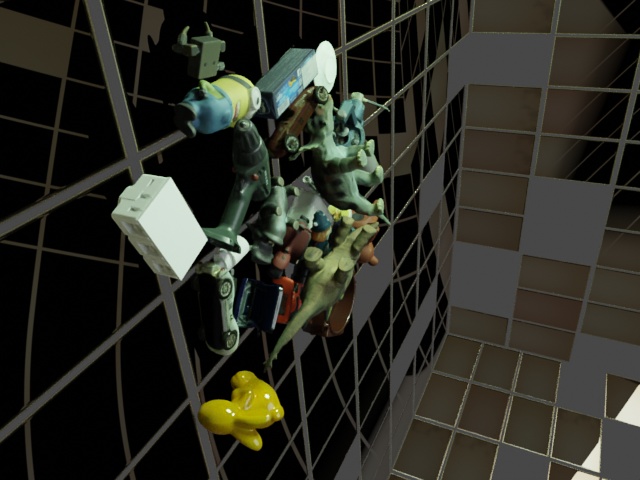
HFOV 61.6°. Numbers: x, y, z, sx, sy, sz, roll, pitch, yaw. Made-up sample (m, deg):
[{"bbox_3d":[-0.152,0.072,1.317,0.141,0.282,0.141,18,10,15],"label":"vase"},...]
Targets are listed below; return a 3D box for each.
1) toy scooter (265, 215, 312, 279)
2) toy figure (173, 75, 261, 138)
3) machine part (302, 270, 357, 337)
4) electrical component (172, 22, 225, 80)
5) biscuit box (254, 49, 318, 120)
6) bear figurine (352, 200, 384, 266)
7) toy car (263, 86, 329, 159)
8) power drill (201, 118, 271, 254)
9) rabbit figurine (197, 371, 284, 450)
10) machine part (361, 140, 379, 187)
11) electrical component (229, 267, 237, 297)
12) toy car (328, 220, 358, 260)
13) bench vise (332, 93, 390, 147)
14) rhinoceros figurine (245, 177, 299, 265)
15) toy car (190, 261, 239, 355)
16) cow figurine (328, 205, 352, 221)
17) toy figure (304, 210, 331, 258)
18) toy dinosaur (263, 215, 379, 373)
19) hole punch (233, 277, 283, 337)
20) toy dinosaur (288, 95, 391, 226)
[{"bbox_3d":[-0.059,-0.003,1.191,0.135,0.075,0.184,-59,-176,28],"label":"toy scooter"},{"bbox_3d":[-0.174,-0.232,0.912,0.089,0.082,0.180,54,43,1],"label":"toy figure"},{"bbox_3d":[0.030,0.171,1.534,0.201,0.087,0.201,12,90,-67],"label":"machine part"},{"bbox_3d":[-0.195,-0.309,0.881,0.102,0.045,0.078,-46,158,-49],"label":"electrical component"},{"bbox_3d":[-0.074,-0.327,1.117,0.203,0.063,0.059,-57,149,-39],"label":"biscuit box"},{"bbox_3d":[0.132,-0.019,1.643,0.195,0.120,0.132,74,31,-48],"label":"bear figurine"},{"bbox_3d":[-0.055,-0.255,1.131,0.053,0.089,0.202,42,67,-32],"label":"toy car"},{"bbox_3d":[-0.154,-0.088,0.984,0.232,0.086,0.207,79,25,-75],"label":"power drill"},{"bbox_3d":[-0.171,0.368,1.124,0.173,0.163,0.121,8,106,-49],"label":"rabbit figurine"},{"bbox_3d":[0.130,-0.227,1.599,0.243,0.079,0.079,47,57,-62],"label":"machine part"},{"bbox_3d":[-0.187,0.104,1.077,0.063,0.021,0.093,-60,158,-67],"label":"electrical component"},{"bbox_3d":[0.053,0.031,1.428,0.103,0.109,0.161,29,108,-25],"label":"toy car"},{"bbox_3d":[0.069,-0.294,1.360,0.223,0.129,0.240,-59,170,-6],"label":"bench vise"},{"bbox_3d":[-0.106,-0.043,1.122,0.073,0.112,0.190,31,58,-47],"label":"rhinoceros figurine"},{"bbox_3d":[-0.197,0.131,1.022,0.056,0.074,0.201,-38,134,-52],"label":"toy car"},{"bbox_3d":[0.048,-0.016,1.523,0.098,0.068,0.167,3,100,-77],"label":"cow figurine"},{"bbox_3d":[-0.004,-0.005,1.277,0.064,0.058,0.154,-112,-153,-44],"label":"toy figure"},{"bbox_3d":[0.014,0.097,1.211,0.471,0.105,0.198,-44,155,-41],"label":"toy dinosaur"},{"bbox_3d":[-0.142,0.138,1.149,0.116,0.092,0.142,169,-69,-72],"label":"hole punch"},{"bbox_3d":[0.047,-0.149,1.295,0.404,0.192,0.131,68,32,-45],"label":"toy dinosaur"}]
